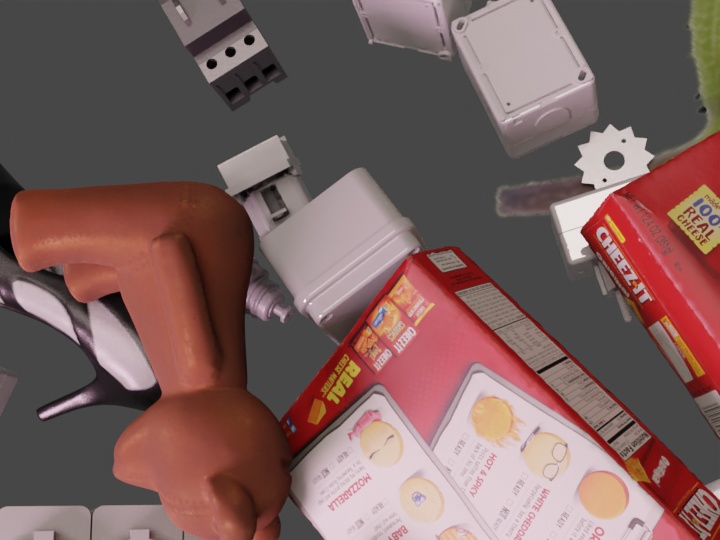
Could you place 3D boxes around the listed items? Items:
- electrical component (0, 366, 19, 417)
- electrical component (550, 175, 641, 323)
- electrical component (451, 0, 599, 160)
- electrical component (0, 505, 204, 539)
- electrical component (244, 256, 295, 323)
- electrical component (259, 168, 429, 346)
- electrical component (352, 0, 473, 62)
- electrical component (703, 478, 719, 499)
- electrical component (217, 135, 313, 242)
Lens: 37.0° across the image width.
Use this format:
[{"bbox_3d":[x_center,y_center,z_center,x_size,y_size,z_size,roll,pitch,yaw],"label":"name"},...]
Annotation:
[{"bbox_3d":[-0.271,0.071,0.686,0.066,0.076,0.047,21,81,16],"label":"electrical component"},{"bbox_3d":[0.155,-0.008,0.632,0.066,0.047,0.076,-18,73,7],"label":"electrical component"},{"bbox_3d":[0.101,-0.126,0.670,0.062,0.061,0.096,-25,65,5],"label":"electrical component"},{"bbox_3d":[-0.128,0.178,0.603,0.150,0.062,0.089,3,75,-18],"label":"electrical component"},{"bbox_3d":[-0.076,0.009,0.680,0.078,0.040,0.040,31,84,16],"label":"electrical component"},{"bbox_3d":[0.000,0.000,0.629,0.078,0.113,0.057,-37,69,1],"label":"electrical component"},{"bbox_3d":[0.034,-0.183,0.676,0.062,0.096,0.061,15,79,15],"label":"electrical component"},{"bbox_3d":[0.207,0.157,0.579,0.056,0.050,0.089,-26,72,6],"label":"electrical component"},{"bbox_3d":[-0.054,-0.047,0.675,0.042,0.081,0.063,-26,95,5],"label":"electrical component"}]
